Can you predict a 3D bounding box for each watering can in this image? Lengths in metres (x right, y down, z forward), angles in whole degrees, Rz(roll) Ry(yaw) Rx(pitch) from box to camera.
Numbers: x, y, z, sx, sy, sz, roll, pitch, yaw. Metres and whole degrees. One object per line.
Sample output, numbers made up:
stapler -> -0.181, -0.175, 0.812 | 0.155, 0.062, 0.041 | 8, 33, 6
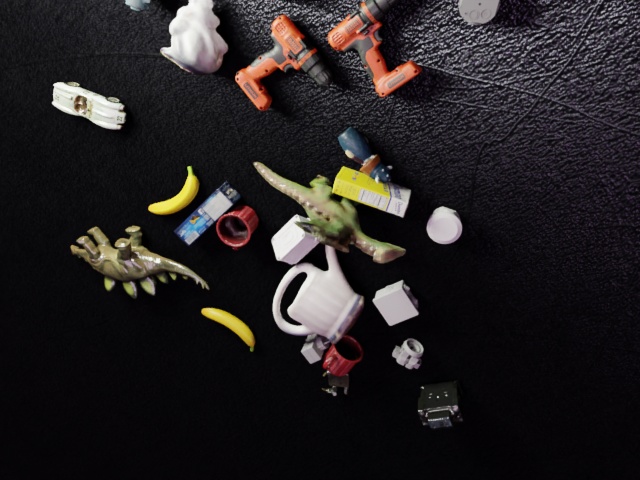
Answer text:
watering can -> 0.019, 0.128, 1.350 | 0.224, 0.105, 0.343 | 32, 108, -2

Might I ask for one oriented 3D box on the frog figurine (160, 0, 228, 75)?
frog figurine -> -0.267, -0.457, 1.152 | 0.136, 0.125, 0.157 | 20, 114, -33

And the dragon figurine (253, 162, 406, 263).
dragon figurine -> 0.004, -0.059, 1.172 | 0.410, 0.246, 0.121 | 26, 106, -1
